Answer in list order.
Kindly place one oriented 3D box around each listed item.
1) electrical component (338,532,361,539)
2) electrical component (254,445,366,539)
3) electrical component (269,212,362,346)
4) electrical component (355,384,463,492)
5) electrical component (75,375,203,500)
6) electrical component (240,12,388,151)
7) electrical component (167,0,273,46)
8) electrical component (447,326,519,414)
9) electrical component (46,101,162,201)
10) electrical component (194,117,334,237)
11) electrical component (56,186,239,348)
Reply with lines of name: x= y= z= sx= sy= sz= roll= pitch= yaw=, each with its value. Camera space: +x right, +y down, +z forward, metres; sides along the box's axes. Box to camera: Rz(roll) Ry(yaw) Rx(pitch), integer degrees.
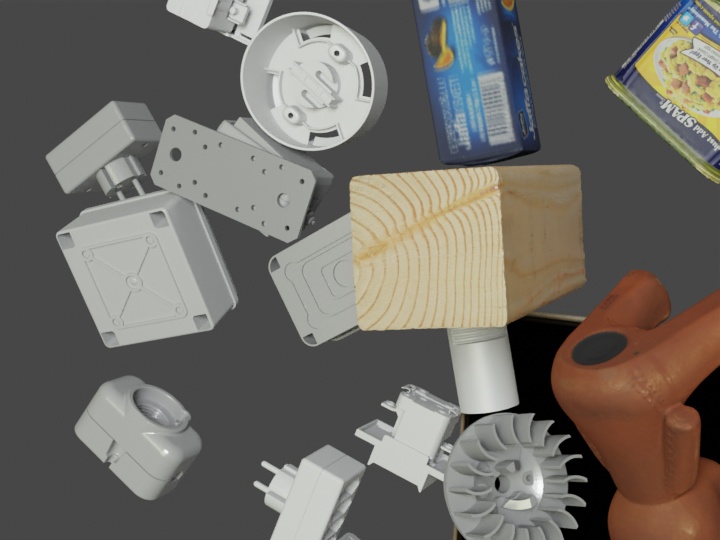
electrical component: x=0.033 y=0.284 z=0.793 sx=0.186 sy=0.105 sz=0.060 roll=37 pitch=108 yaw=16
electrical component: x=-0.050 y=0.178 z=0.849 sx=0.076 sy=0.047 sz=0.083 roll=26 pitch=105 yaw=19
electrical component: x=0.000 y=0.000 z=0.804 sx=0.113 sy=0.057 sz=0.078 roll=-28 pitch=84 yaw=23
electrical component: x=0.044 y=0.124 z=0.807 sx=0.081 sy=0.042 sz=0.063 roll=25 pitch=103 yaw=19
electrical component: x=-0.182 y=0.135 z=0.898 sx=0.095 sy=0.054 sz=0.059 roll=41 pitch=109 yaw=14
electrical component: x=-0.031 y=-0.138 z=0.799 sx=0.099 sy=0.064 sz=0.099 roll=3 pitch=97 yaw=23
electrical component: x=-0.097 y=-0.242 z=0.817 sx=0.079 sy=0.063 sz=0.121 roll=29 pitch=106 yaw=18
electrical component: x=0.088 y=0.060 z=0.780 sx=0.043 sy=0.043 sz=0.081 roll=-9 pitch=92 yaw=24
electrical component: x=-0.201 y=-0.084 z=0.887 sx=0.083 sy=0.047 sz=0.075 roll=-33 pitch=82 yaw=23
electrical component: x=-0.067 y=-0.070 z=0.822 sx=0.096 sy=0.062 sz=0.061 roll=37 pitch=108 yaw=16
electrical component: x=-0.169 y=-0.002 z=0.860 sx=0.109 sy=0.056 sz=0.108 roll=-11 pitch=111 yaw=23
